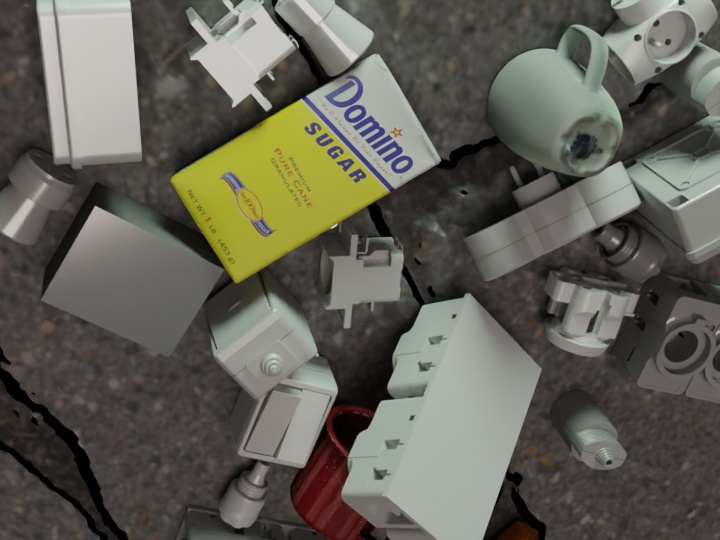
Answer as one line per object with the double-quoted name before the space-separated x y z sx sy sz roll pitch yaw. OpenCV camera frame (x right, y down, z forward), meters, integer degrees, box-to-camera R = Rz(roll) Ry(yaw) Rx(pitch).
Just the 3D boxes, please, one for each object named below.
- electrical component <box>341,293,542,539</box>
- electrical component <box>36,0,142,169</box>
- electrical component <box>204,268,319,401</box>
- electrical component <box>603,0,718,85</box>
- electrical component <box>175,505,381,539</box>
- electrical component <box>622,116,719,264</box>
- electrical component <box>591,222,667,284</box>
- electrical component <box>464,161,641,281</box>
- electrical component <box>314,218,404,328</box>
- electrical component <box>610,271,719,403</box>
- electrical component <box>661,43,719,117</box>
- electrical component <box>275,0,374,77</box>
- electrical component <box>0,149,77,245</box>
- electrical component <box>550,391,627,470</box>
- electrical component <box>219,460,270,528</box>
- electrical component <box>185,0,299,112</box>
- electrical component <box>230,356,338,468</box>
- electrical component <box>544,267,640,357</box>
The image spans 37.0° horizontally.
"electrical component" 0.066 0.127 0.859 0.060 0.186 0.105 -13 132 46
"electrical component" -0.181 -0.132 0.719 0.057 0.078 0.113 -6 117 -14
"electrical component" -0.078 0.048 0.823 0.062 0.096 0.061 -38 118 6
"electrical component" 0.214 -0.192 0.803 0.077 0.044 0.079 -39 118 7
"electrical component" -0.078 0.286 0.962 0.186 0.060 0.105 15 112 -20
"electrical component" 0.276 -0.069 0.844 0.109 0.108 0.056 -28 116 1
"electrical component" 0.220 -0.020 0.892 0.062 0.043 0.043 31 106 -23
"electrical component" 0.145 -0.054 0.853 0.138 0.052 0.073 -27 90 3
"electrical component" 0.000 0.000 0.850 0.064 0.042 0.081 -3 117 -16
"electrical component" 0.314 0.066 0.947 0.150 0.061 0.089 13 112 -19
"electrical component" 0.268 -0.143 0.820 0.043 0.081 0.043 -6 117 -11
"electrical component" -0.028 -0.174 0.756 0.044 0.044 0.065 -43 113 9
"electrical component" -0.234 -0.052 0.764 0.045 0.045 0.055 34 104 -26
"electrical component" 0.203 0.146 0.949 0.043 0.081 0.043 -6 117 -11
"electrical component" -0.096 0.190 0.925 0.035 0.035 0.061 22 107 -22
"electrical component" -0.082 -0.155 0.751 0.064 0.042 0.081 -38 119 6
"electrical component" -0.065 0.118 0.881 0.062 0.061 0.096 16 111 -20
"electrical component" 0.189 0.036 0.905 0.078 0.058 0.057 9 110 -18
